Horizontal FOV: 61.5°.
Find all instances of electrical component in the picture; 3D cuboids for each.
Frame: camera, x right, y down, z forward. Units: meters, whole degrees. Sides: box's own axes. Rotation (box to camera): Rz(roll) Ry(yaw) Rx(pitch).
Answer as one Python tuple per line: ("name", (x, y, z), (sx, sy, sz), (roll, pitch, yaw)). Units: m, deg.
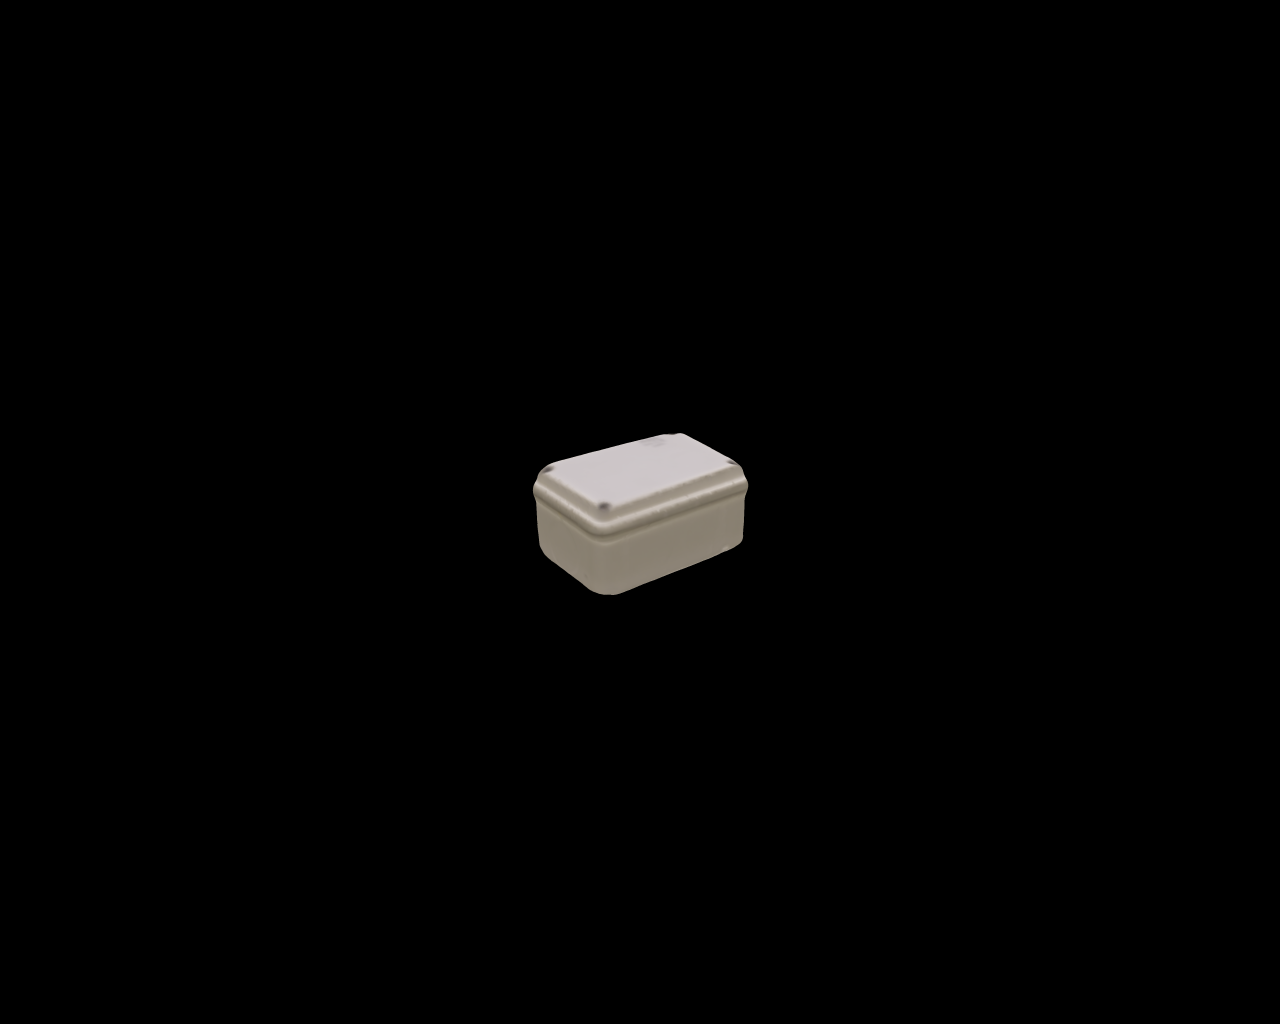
("electrical component", (0.001, -0.003, 0.650), (0.113, 0.057, 0.078), (-18, 32, -31))
